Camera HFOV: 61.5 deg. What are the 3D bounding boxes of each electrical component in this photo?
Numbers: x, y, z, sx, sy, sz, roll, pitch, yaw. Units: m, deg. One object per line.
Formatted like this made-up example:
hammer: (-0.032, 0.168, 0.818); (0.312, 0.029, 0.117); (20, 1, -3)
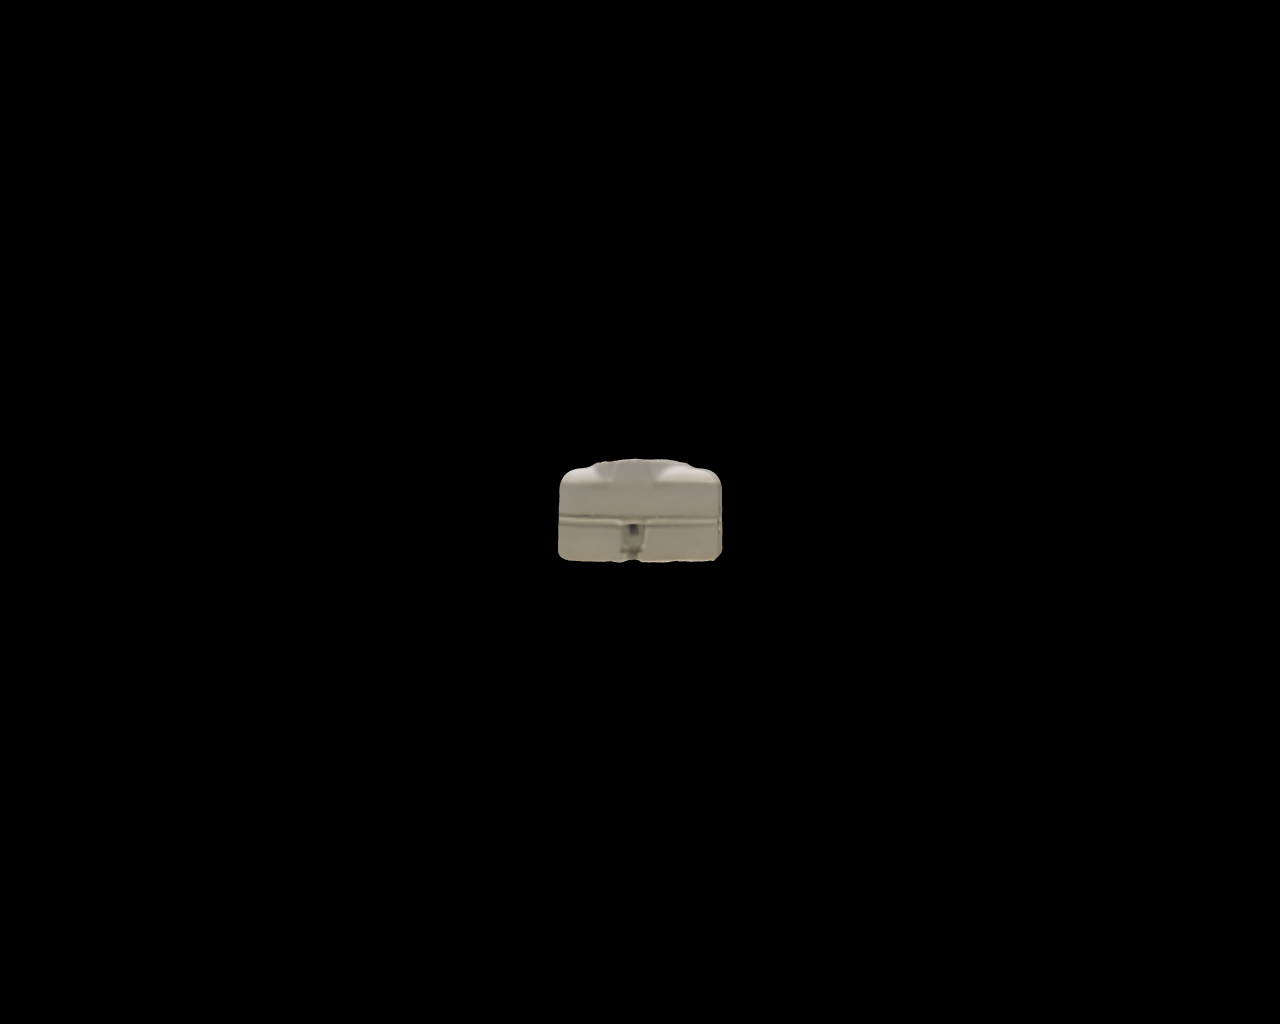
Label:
electrical component: (0.001, -0.003, 0.650); (0.095, 0.059, 0.054); (1, 4, 11)
